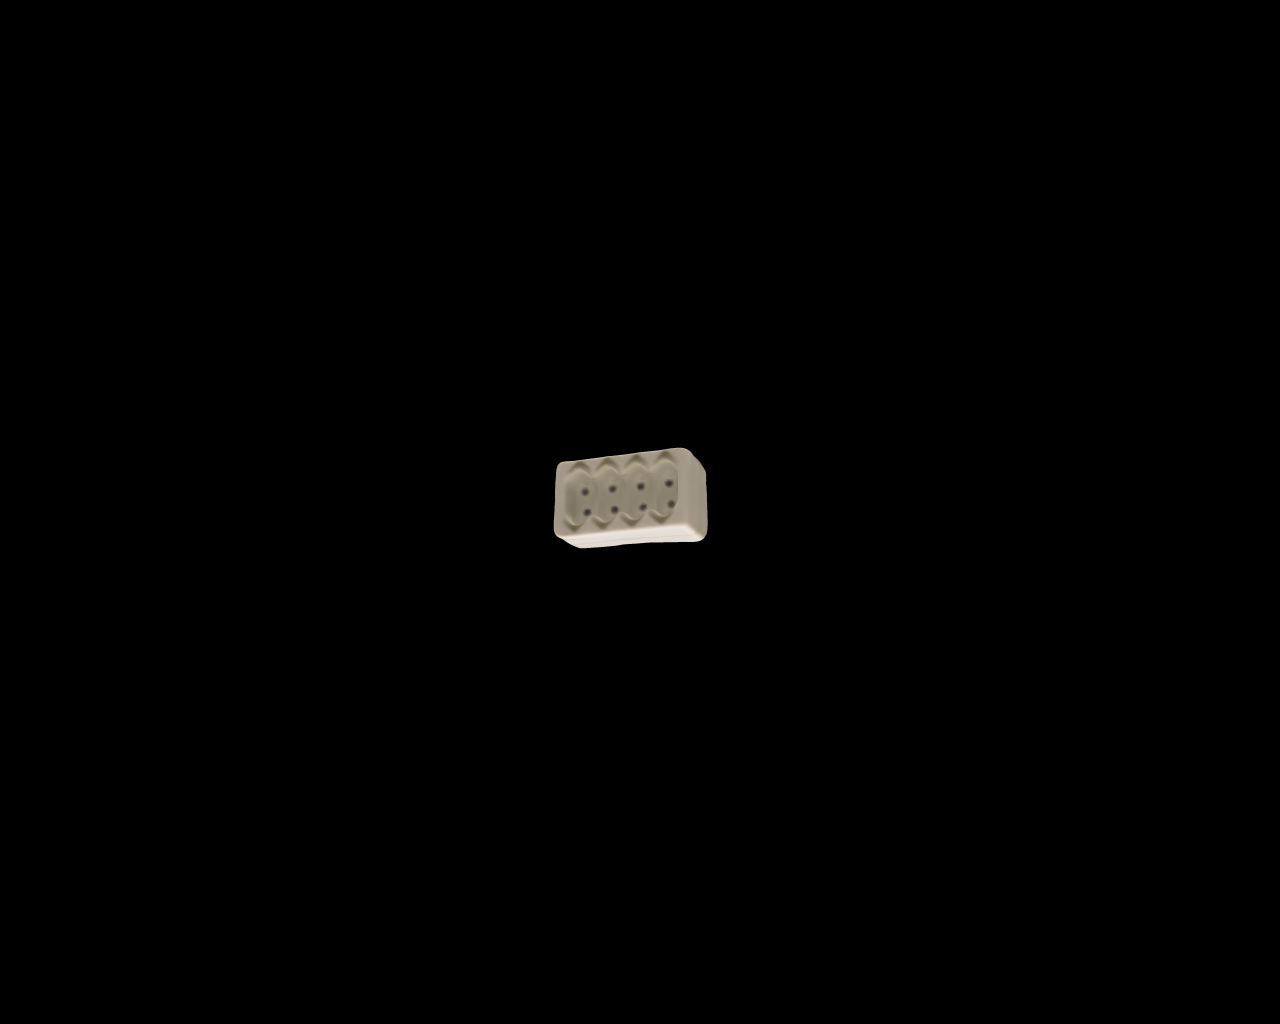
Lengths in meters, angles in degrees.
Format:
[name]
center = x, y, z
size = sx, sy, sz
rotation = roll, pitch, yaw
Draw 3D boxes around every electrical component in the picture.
[electrical component]
center = 0.001, -0.003, 0.650
size = 0.083, 0.047, 0.075
rotation = -5, -15, 18
